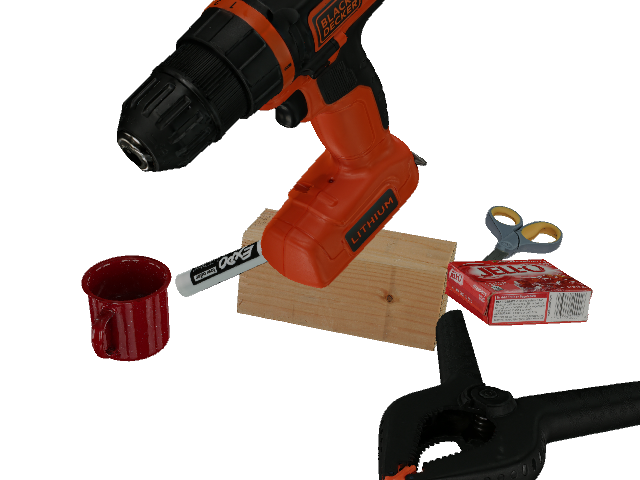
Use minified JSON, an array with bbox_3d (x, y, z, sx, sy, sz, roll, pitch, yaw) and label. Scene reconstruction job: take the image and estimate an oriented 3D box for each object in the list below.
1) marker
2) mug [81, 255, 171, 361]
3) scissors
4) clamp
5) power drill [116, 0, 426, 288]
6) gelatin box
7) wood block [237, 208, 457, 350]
[{"bbox_3d":[-0.058,0.015,0.812,0.121,0.020,0.020,-23,-10,25],"label":"marker"},{"bbox_3d":[-0.206,0.080,1.123,0.093,0.081,0.117,9,32,14],"label":"mug"},{"bbox_3d":[0.188,-0.001,1.153,0.201,0.016,0.096,-13,39,-44],"label":"scissors"},{"bbox_3d":[0.091,0.100,0.631,0.165,0.036,0.209,20,29,39],"label":"clamp"},{"bbox_3d":[-0.013,-0.058,0.553,0.057,0.184,0.187,31,-25,29],"label":"power drill"},{"bbox_3d":[0.151,0.038,0.823,0.089,0.030,0.073,0,17,-19],"label":"gelatin box"},{"bbox_3d":[0.027,0.038,1.097,0.206,0.091,0.090,11,22,11],"label":"wood block"}]
